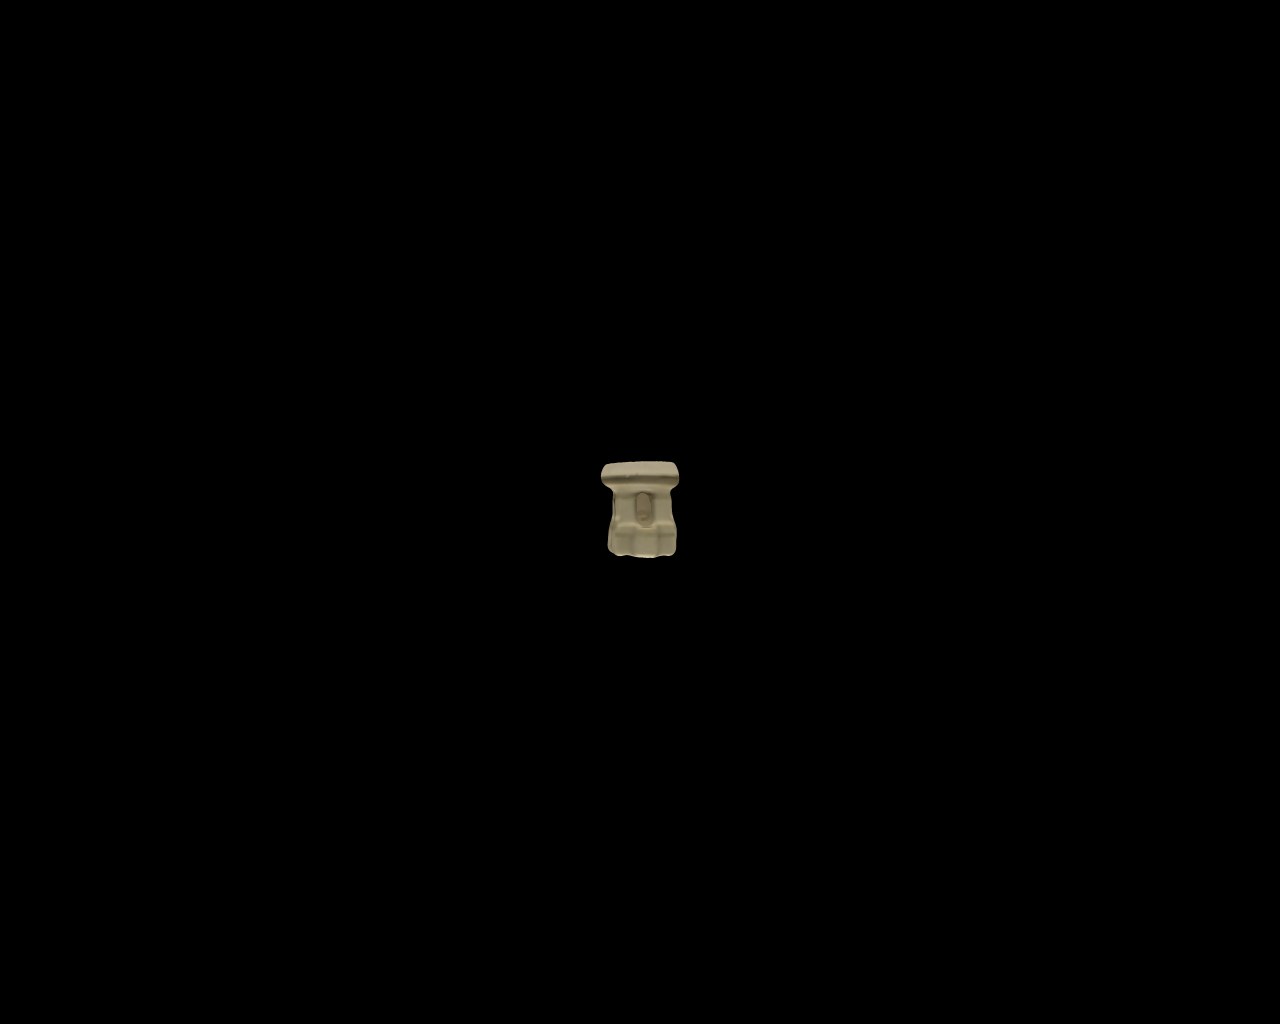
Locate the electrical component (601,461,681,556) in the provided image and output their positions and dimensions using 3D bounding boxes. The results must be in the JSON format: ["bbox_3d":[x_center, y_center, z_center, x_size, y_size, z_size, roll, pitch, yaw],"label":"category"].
[{"bbox_3d":[0.001,-0.003,0.650,0.048,0.055,0.066,0,0,-7],"label":"electrical component"}]
